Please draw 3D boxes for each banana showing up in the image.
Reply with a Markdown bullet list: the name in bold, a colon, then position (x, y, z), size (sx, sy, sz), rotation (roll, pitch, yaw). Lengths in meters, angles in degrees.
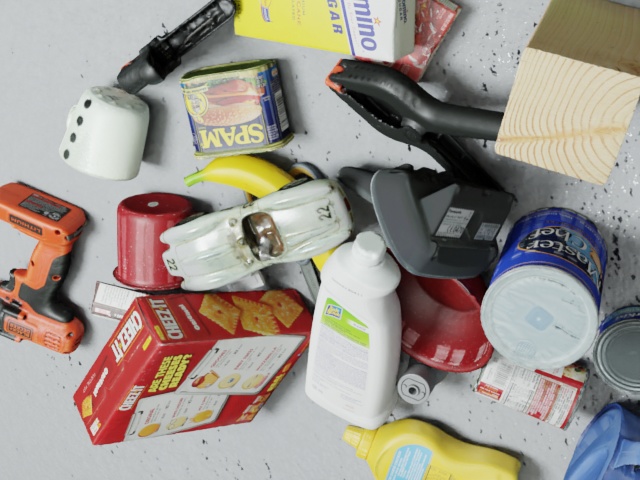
- **banana**: position (-0.040, -0.032, 1.090), size (0.198, 0.037, 0.070), rotation (35, 116, -2)

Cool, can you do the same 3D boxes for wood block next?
- **wood block**: position (0.213, -0.133, 0.877), size (0.091, 0.205, 0.090), rotation (18, 119, 10)

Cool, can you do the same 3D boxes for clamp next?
- **clamp**: position (-0.147, -0.186, 1.041), size (0.039, 0.120, 0.172), rotation (56, 161, -17)
- **clamp**: position (0.099, -0.113, 0.987), size (0.210, 0.036, 0.164), rotation (34, 162, 8)

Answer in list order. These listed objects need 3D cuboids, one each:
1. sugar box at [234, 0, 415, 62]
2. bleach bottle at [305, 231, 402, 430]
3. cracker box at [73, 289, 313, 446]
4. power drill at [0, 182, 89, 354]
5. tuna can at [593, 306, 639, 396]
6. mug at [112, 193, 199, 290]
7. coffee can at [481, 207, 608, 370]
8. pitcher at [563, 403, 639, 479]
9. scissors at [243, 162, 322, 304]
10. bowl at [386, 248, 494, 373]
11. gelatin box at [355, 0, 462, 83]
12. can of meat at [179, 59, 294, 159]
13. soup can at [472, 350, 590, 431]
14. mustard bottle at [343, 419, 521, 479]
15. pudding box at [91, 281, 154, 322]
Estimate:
- **sugar box**: position (0.001, -0.223, 0.976), size (0.176, 0.048, 0.093), rotation (16, 121, 32)
- **bleach bottle**: position (0.043, 0.087, 1.071), size (0.103, 0.068, 0.251), rotation (25, 141, 14)
- **cracker box**: position (-0.128, 0.129, 1.121), size (0.164, 0.213, 0.072), rotation (-54, 54, 31)
- **power drill**: position (-0.351, 0.030, 1.238), size (0.184, 0.057, 0.188), rotation (20, 122, 5)
- **tuna can**: position (0.314, 0.109, 1.054), size (0.086, 0.033, 0.086), rotation (8, 116, 16)
- **mug**: position (-0.164, -0.002, 1.147), size (0.117, 0.093, 0.081), rotation (-2, 111, -13)
- **coffee can**: position (0.212, 0.042, 0.997), size (0.103, 0.140, 0.103), rotation (8, 116, 16)
- **pitcher**: position (0.369, 0.271, 1.053), size (0.243, 0.149, 0.145), rotation (27, 111, 2)
- **scissors**: position (-0.007, 0.001, 1.127), size (0.096, 0.016, 0.201), rotation (-28, 103, 28)
- **bowl**: position (0.115, 0.056, 1.067), size (0.162, 0.055, 0.162), rotation (28, 144, 22)
- **gelatin box**: position (0.078, -0.196, 0.996), size (0.073, 0.030, 0.089), rotation (32, 120, 3)
- **can of meat**: position (-0.085, -0.132, 1.069), size (0.102, 0.057, 0.084), rotation (-5, 110, 20)
- **soup can**: position (0.214, 0.143, 1.086), size (0.102, 0.068, 0.069), rotation (22, 119, 9)
- **mustard bottle**: position (0.116, 0.248, 1.175), size (0.192, 0.058, 0.096), rotation (21, 124, 9)
- **pudding box**: position (-0.189, 0.077, 1.172), size (0.090, 0.113, 0.039), rotation (12, 86, 13)
